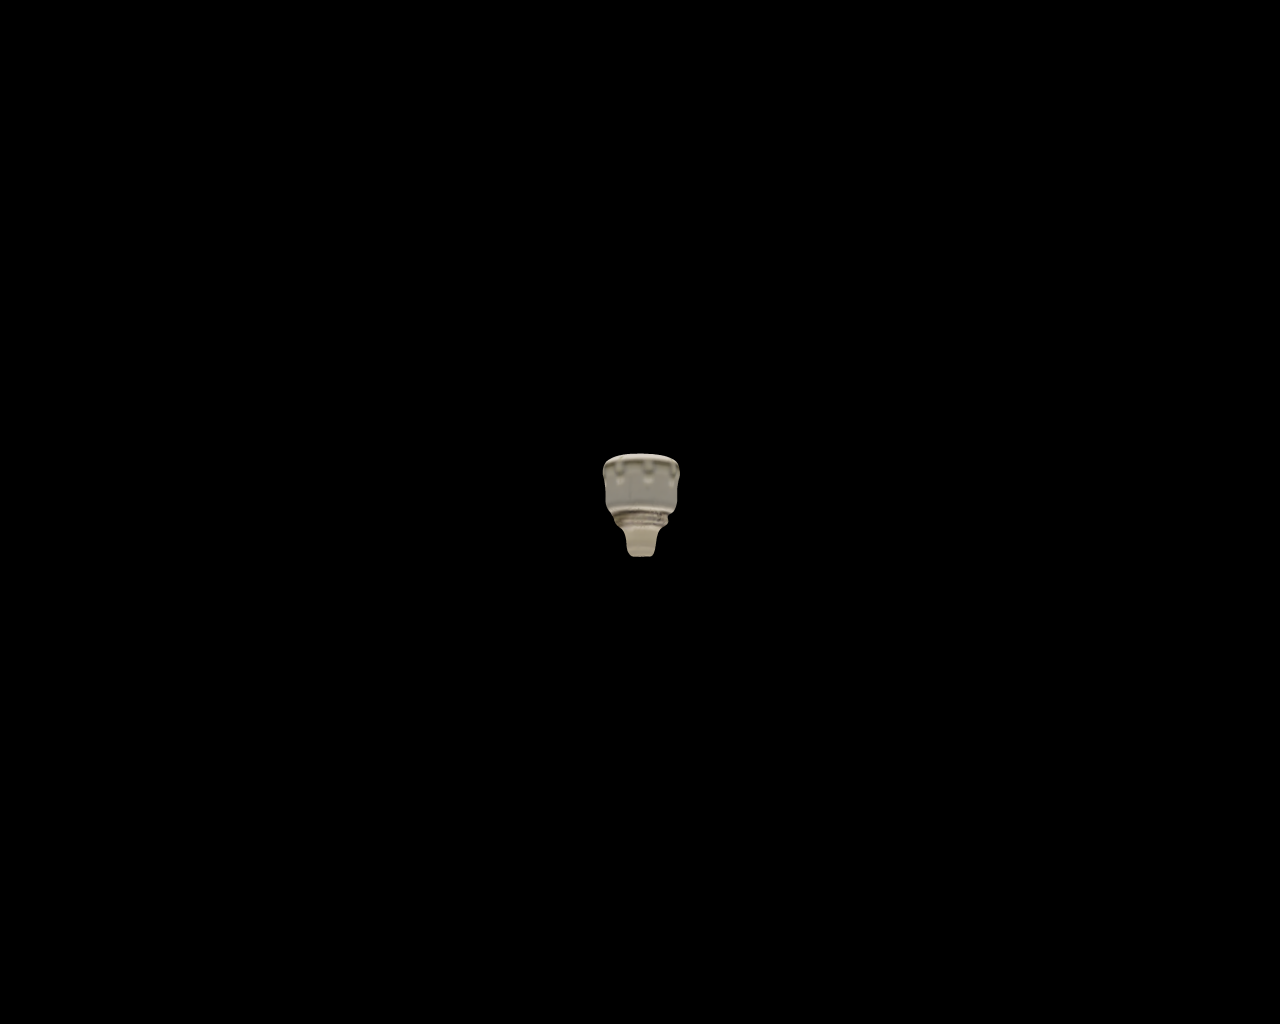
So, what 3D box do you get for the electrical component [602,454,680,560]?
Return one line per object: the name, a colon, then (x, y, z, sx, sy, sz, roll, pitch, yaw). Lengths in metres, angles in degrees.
electrical component: (0.001, -0.003, 0.650, 0.048, 0.062, 0.048, 0, -8, 0)
